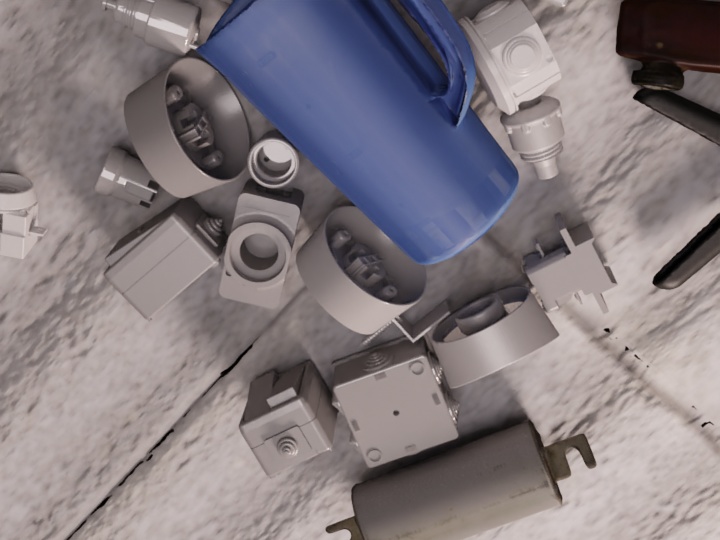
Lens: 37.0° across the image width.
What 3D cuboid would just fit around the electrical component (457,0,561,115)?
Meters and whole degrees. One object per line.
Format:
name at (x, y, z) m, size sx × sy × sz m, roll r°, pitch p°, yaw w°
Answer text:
electrical component at (0.110, -0.161, 0.803) m, size 0.051 × 0.080 × 0.080 m, roll -30°, pitch 106°, yaw 6°

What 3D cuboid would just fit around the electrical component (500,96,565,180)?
electrical component at (0.139, -0.102, 0.841) m, size 0.048 × 0.048 × 0.062 m, roll -18°, pitch 115°, yaw 8°

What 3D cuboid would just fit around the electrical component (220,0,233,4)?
electrical component at (-0.110, -0.226, 0.807) m, size 0.046 × 0.040 × 0.040 m, roll 21°, pitch 109°, yaw 0°

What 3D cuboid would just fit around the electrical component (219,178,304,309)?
electrical component at (-0.080, -0.020, 0.868) m, size 0.050 × 0.055 × 0.089 m, roll 13°, pitch 109°, yaw -3°

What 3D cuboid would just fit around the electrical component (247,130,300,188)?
electrical component at (-0.067, -0.089, 0.849) m, size 0.040 × 0.046 × 0.040 m, roll 0°, pitch 109°, yaw 1°

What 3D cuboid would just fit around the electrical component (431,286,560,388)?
electrical component at (0.109, 0.057, 0.871) m, size 0.099 × 0.099 × 0.064 m, roll -27°, pitch 101°, yaw 10°

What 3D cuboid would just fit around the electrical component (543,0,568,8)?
electrical component at (0.138, -0.238, 0.781) m, size 0.047 × 0.065 × 0.076 m, roll 20°, pitch 108°, yaw -5°

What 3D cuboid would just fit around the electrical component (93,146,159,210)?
electrical component at (-0.185, -0.072, 0.862) m, size 0.046 × 0.040 × 0.040 m, roll 24°, pitch 108°, yaw -13°

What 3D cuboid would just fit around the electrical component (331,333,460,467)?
electrical component at (0.030, 0.111, 0.915) m, size 0.100 × 0.048 × 0.099 m, roll -20°, pitch 108°, yaw 8°

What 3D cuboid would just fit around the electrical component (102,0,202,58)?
electrical component at (-0.157, -0.191, 0.819) m, size 0.078 × 0.040 × 0.040 m, roll 18°, pitch 109°, yaw -5°

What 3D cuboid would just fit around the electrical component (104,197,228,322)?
electrical component at (-0.153, -0.017, 0.868) m, size 0.096 × 0.061 × 0.061 m, roll -39°, pitch 104°, yaw 14°

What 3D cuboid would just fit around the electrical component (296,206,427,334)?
electrical component at (0.000, 0.000, 0.854) m, size 0.099 × 0.099 × 0.064 m, roll 42°, pitch 111°, yaw -12°

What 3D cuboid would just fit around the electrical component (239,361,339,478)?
electrical component at (-0.061, 0.123, 0.896) m, size 0.062 × 0.096 × 0.061 m, roll -26°, pitch 105°, yaw 11°

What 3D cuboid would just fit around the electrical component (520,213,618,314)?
electrical component at (0.169, 0.000, 0.877) m, size 0.064 × 0.042 × 0.081 m, roll -27°, pitch 106°, yaw 14°

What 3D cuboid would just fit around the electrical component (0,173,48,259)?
electrical component at (-0.288, -0.045, 0.871) m, size 0.066 × 0.048 × 0.055 m, roll 11°, pitch 117°, yaw -2°

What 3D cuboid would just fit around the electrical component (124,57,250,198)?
electrical component at (-0.131, -0.107, 0.820) m, size 0.064 × 0.099 × 0.099 m, roll -24°, pitch 107°, yaw 16°
